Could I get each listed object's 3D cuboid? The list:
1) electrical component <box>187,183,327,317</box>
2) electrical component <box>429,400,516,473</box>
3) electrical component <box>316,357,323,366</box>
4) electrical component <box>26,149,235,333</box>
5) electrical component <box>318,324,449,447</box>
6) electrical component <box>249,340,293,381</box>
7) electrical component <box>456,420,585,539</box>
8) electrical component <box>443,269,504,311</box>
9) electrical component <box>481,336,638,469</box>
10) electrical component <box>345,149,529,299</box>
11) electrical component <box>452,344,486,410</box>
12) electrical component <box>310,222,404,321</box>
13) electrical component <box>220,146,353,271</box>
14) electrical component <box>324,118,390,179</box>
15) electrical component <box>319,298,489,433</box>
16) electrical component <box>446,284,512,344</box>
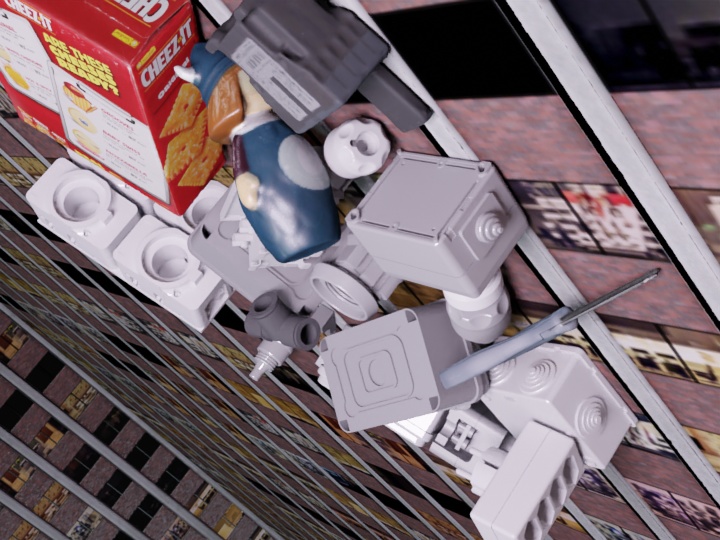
[{"bbox_3d":[-0.071,-0.016,0.854,0.113,0.078,0.057,39,158,-8],"label":"electrical component"},{"bbox_3d":[0.104,0.131,0.877,0.056,0.050,0.089,31,-162,17],"label":"electrical component"},{"bbox_3d":[-0.009,0.094,1.061,0.055,0.048,0.066,43,162,4],"label":"electrical component"},{"bbox_3d":[-0.184,-0.045,0.941,0.186,0.105,0.060,32,161,12],"label":"electrical component"},{"bbox_3d":[0.034,0.094,0.907,0.109,0.056,0.109,31,-174,17],"label":"electrical component"},{"bbox_3d":[-0.102,0.097,1.207,0.035,0.061,0.035,32,161,13],"label":"electrical component"},{"bbox_3d":[0.105,0.150,0.769,0.076,0.083,0.047,21,154,35],"label":"electrical component"},{"bbox_3d":[0.070,-0.002,0.696,0.040,0.040,0.046,24,151,34],"label":"electrical component"},{"bbox_3d":[0.141,0.098,0.792,0.099,0.048,0.100,48,156,-28],"label":"electrical component"},{"bbox_3d":[0.052,-0.025,0.635,0.096,0.061,0.061,16,152,47],"label":"electrical component"},{"bbox_3d":[0.075,0.076,0.827,0.048,0.062,0.048,-1,151,0],"label":"electrical component"},{"bbox_3d":[0.000,0.000,0.797,0.058,0.057,0.078,44,160,-21],"label":"electrical component"},{"bbox_3d":[-0.052,-0.041,0.761,0.079,0.063,0.121,-2,168,-15],"label":"electrical component"},{"bbox_3d":[-0.007,-0.073,0.668,0.035,0.035,0.061,42,163,-15],"label":"electrical component"},{"bbox_3d":[0.032,0.071,0.797,0.113,0.057,0.078,-22,80,46],"label":"electrical component"},{"bbox_3d":[0.084,0.031,0.743,0.043,0.043,0.062,28,161,25],"label":"electrical component"}]
